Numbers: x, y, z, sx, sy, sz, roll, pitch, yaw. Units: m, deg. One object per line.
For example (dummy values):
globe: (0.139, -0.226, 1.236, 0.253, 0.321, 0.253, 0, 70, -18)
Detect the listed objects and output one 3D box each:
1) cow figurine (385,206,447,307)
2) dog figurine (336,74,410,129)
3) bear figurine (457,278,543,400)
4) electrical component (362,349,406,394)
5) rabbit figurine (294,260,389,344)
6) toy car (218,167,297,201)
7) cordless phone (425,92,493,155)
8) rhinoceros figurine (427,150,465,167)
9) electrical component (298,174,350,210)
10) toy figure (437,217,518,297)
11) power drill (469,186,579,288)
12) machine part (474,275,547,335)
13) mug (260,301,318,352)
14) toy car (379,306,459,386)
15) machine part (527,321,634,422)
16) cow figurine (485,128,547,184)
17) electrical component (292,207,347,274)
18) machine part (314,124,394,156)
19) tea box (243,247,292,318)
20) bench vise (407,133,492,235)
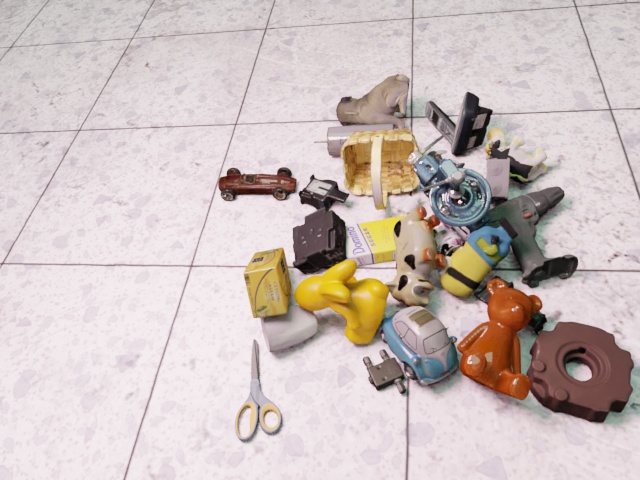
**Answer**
cow figurine: (0.185, 0.044, 1.080, 0.127, 0.085, 0.195, -28, 53, 41)
dog figurine: (0.134, -0.367, 1.405, 0.191, 0.172, 0.121, 8, 43, 7)
bear figurine: (0.328, 0.166, 0.948, 0.120, 0.132, 0.196, 29, 82, 4)
electrical component: (0.121, 0.251, 1.005, 0.063, 0.021, 0.094, -23, 52, -8)
rabbit figurine: (0.037, 0.114, 1.028, 0.173, 0.162, 0.122, 13, 61, -1)
toy car: (-0.160, -0.145, 1.353, 0.202, 0.053, 0.089, 0, 49, 12)
cordless phone: (0.329, -0.315, 1.336, 0.089, 0.146, 0.184, -21, 53, -17)
rhinoceros figurine: (0.303, -0.138, 1.248, 0.112, 0.073, 0.190, -26, 52, -9)
electrical component: (0.016, -0.108, 1.293, 0.119, 0.047, 0.075, 19, 58, 23)
toy figure: (0.313, 0.036, 1.064, 0.180, 0.082, 0.089, -41, 50, 15)
power drill: (0.448, -0.013, 1.119, 0.232, 0.085, 0.207, -18, 55, -2)
machine part: (0.378, 0.126, 1.048, 0.084, 0.039, 0.139, -32, 52, -21)
mug: (-0.063, 0.164, 1.079, 0.107, 0.080, 0.110, -11, 37, -12)
toy car: (0.186, 0.176, 0.992, 0.109, 0.102, 0.162, -19, 49, -25)
machine part: (0.456, 0.226, 0.943, 0.179, 0.056, 0.179, -4, 51, 5)
cow figurine: (0.446, -0.198, 1.277, 0.098, 0.068, 0.168, -37, 54, -12)
electrical component: (-0.002, -0.004, 1.181, 0.115, 0.058, 0.134, -24, 47, 25)
machine part: (0.105, -0.255, 1.375, 0.243, 0.079, 0.079, 0, 52, 9)
tea box: (-0.101, 0.082, 1.080, 0.068, 0.098, 0.170, -10, 13, 4)
bench vise: (0.257, -0.115, 1.070, 0.129, 0.240, 0.223, -30, 76, 8)
